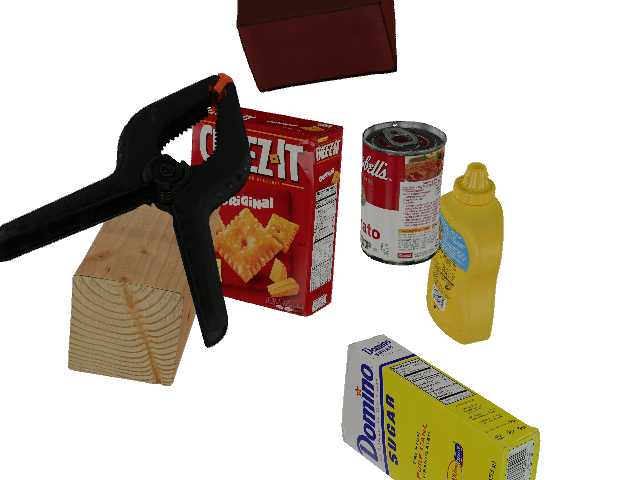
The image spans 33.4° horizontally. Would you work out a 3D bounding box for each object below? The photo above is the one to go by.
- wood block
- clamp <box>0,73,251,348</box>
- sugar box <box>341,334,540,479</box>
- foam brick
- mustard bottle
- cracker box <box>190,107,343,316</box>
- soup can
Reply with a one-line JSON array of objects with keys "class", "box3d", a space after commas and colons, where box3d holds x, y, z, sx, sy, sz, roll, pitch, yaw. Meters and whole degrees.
[{"class": "wood block", "box3d": [-0.150, 0.028, 0.941, 0.090, 0.091, 0.206, 10, 26, -1]}, {"class": "clamp", "box3d": [-0.099, -0.030, 0.732, 0.164, 0.209, 0.036, 28, -33, 8]}, {"class": "sugar box", "box3d": [0.086, 0.150, 0.818, 0.048, 0.093, 0.176, -14, 27, -37]}, {"class": "foam brick", "box3d": [-0.001, -0.119, 0.567, 0.078, 0.053, 0.051, -8, -35, 12]}, {"class": "mustard bottle", "box3d": [0.149, 0.006, 1.092, 0.058, 0.192, 0.096, -10, 37, -15]}, {"class": "cracker box", "box3d": [-0.067, -0.034, 1.217, 0.164, 0.214, 0.072, 13, 22, 26]}, {"class": "soup can", "box3d": [0.067, -0.039, 0.879, 0.068, 0.102, 0.068, 0, 27, 0]}]
